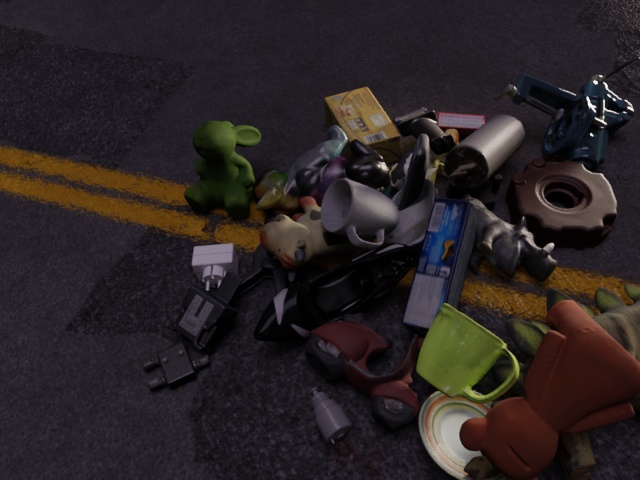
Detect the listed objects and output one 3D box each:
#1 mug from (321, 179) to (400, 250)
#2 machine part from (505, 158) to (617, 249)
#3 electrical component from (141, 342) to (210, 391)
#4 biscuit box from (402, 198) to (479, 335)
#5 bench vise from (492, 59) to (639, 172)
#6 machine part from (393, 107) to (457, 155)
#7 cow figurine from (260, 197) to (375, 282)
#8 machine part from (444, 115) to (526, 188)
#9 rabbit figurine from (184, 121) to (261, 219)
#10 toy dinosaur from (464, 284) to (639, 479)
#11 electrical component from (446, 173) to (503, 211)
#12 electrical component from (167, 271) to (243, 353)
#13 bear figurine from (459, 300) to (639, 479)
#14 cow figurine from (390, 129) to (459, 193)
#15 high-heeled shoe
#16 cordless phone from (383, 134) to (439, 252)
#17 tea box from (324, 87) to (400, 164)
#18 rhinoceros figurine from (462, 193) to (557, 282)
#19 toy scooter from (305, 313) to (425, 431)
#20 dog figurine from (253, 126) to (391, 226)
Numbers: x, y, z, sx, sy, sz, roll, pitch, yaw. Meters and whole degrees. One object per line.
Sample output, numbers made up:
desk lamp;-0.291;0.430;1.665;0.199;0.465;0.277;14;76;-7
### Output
mug;0.070;-0.034;0.804;0.107;0.080;0.110;9;43;-32
machine part;0.405;-0.063;0.907;0.179;0.056;0.179;-2;52;2
electrical component;-0.210;0.181;0.786;0.094;0.021;0.063;-23;52;-12
biscuit box;0.180;0.040;0.791;0.059;0.062;0.202;8;71;34
bench vise;0.452;-0.244;0.987;0.241;0.129;0.223;24;77;-5
machine part;0.191;-0.197;0.965;0.084;0.039;0.139;-19;40;-13
cow figurine;-0.002;-0.003;0.854;0.195;0.085;0.127;0;51;-24
machine part;0.285;-0.154;0.922;0.079;0.079;0.243;29;45;25
rabbit figurine;-0.165;-0.143;0.950;0.121;0.170;0.159;17;55;17
toy dinosaur;0.357;0.155;0.703;0.471;0.104;0.199;-28;53;-18
electrical component;0.270;-0.089;0.946;0.102;0.045;0.078;-4;49;2
electrical component;-0.163;0.101;0.805;0.075;0.047;0.119;32;87;25
bear figurine;0.255;0.178;0.596;0.120;0.132;0.196;42;104;7
cow figurine;0.193;-0.145;0.988;0.098;0.068;0.167;14;51;29
high-heeled shoe;0.031;0.077;0.767;0.249;0.145;0.086;-32;96;-36
cordless phone;0.150;-0.061;0.846;0.089;0.184;0.146;11;52;8
tea box;0.080;-0.218;1.054;0.098;0.068;0.170;-15;50;-8
rhinoceros figurine;0.284;0.001;0.861;0.112;0.073;0.190;-29;53;-27
toy scooter;0.078;0.160;0.744;0.184;0.075;0.135;36;62;25
dog figurine;-0.009;-0.083;0.933;0.219;0.108;0.192;-40;61;-19
